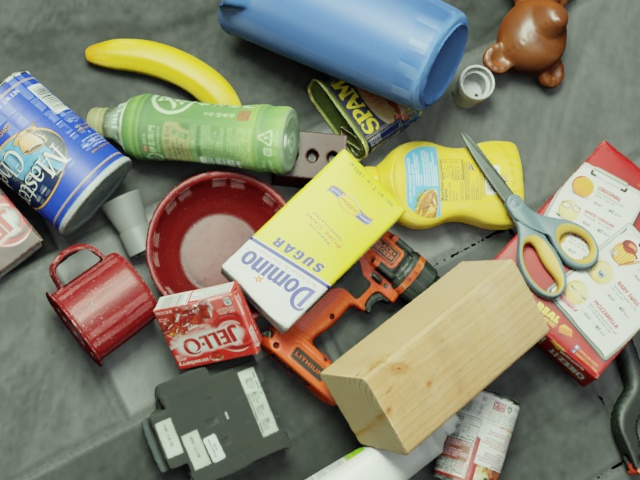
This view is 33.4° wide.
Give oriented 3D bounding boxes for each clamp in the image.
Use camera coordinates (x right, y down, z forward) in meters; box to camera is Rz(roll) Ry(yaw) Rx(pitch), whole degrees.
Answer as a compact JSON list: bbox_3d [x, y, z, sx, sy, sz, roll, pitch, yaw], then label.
[{"bbox_3d":[0.373,0.175,1.173,0.120,0.039,0.171,7,78,-1],"label":"clamp"}]

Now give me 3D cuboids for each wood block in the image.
[{"bbox_3d":[0.116,0.112,1.062,0.205,0.091,0.090,-36,105,-25],"label":"wood block"}]

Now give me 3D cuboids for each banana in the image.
[{"bbox_3d":[-0.154,-0.170,1.147,0.198,0.037,0.069,34,77,-2],"label":"banana"}]

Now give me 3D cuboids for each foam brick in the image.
[{"bbox_3d":[-0.012,-0.085,1.148,0.078,0.051,0.053,3,81,-8],"label":"foam brick"}]

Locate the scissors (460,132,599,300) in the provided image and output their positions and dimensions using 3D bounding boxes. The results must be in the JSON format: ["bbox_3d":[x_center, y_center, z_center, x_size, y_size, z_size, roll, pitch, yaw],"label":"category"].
[{"bbox_3d":[0.226,-0.036,1.128,0.096,0.016,0.202,-16,75,-8],"label":"scissors"}]

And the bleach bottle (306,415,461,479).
[{"bbox_3d":[0.033,0.244,1.069,0.250,0.102,0.068,-33,89,-7],"label":"bleach bottle"}]

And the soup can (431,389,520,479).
[{"bbox_3d":[0.164,0.210,1.120,0.068,0.068,0.102,21,78,-5],"label":"soup can"}]

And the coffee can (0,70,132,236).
[{"bbox_3d":[-0.277,-0.088,1.081,0.140,0.103,0.102,41,77,-1],"label":"coffee can"}]

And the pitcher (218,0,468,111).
[{"bbox_3d":[0.030,-0.233,1.106,0.243,0.145,0.149,29,78,18],"label":"pitcher"}]

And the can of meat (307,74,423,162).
[{"bbox_3d":[0.050,-0.151,1.167,0.084,0.057,0.102,-35,87,-15],"label":"can of meat"}]

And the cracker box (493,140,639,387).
[{"bbox_3d":[0.297,0.026,1.159,0.164,0.072,0.213,42,77,11],"label":"cracker box"}]

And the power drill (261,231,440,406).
[{"bbox_3d":[0.042,0.080,1.129,0.184,0.057,0.187,40,76,-4],"label":"power drill"}]

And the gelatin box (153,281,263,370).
[{"bbox_3d":[-0.110,0.085,1.056,0.089,0.030,0.073,-12,116,17],"label":"gelatin box"}]

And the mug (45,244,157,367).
[{"bbox_3d":[-0.222,0.057,1.072,0.081,0.093,0.117,-37,102,-18],"label":"mug"}]

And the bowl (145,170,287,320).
[{"bbox_3d":[-0.101,0.011,1.117,0.162,0.055,0.162,1,81,-9],"label":"bowl"}]

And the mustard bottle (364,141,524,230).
[{"bbox_3d":[0.122,-0.059,1.161,0.191,0.058,0.096,0,79,-9],"label":"mustard bottle"}]

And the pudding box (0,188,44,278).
[{"bbox_3d":[-0.353,0.002,1.088,0.113,0.039,0.090,-40,89,-13],"label":"pudding box"}]

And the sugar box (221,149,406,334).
[{"bbox_3d":[-0.007,0.001,1.079,0.093,0.048,0.176,44,76,3],"label":"sugar box"}]
